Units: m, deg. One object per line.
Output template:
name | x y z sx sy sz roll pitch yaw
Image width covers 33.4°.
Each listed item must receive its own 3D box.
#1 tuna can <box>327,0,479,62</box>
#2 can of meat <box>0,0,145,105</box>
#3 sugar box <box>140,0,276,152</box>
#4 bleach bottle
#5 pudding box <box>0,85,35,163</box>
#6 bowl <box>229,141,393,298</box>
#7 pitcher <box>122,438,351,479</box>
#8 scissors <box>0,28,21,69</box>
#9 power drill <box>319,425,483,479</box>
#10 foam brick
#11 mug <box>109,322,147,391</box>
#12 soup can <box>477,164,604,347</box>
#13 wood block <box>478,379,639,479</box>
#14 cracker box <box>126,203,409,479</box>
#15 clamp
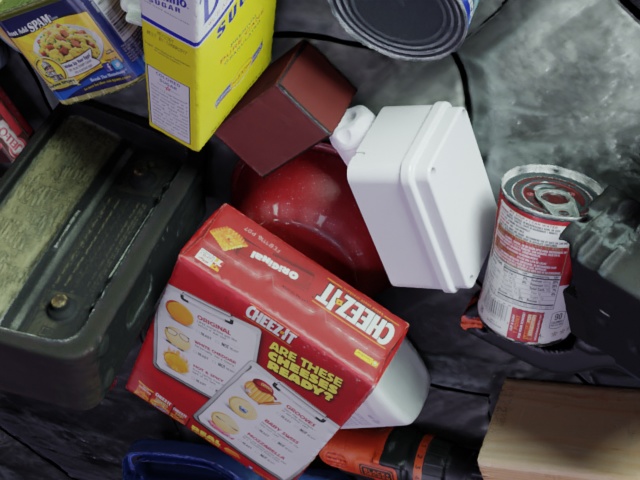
tuna can | 0.049 -0.144 0.620 0.086 0.033 0.086 19 154 10
can of meat | -0.166 -0.147 0.739 0.102 0.057 0.084 -7 131 36
sugar box | -0.063 -0.137 0.630 0.048 0.093 0.176 31 155 7
bleach bottle | -0.028 0.126 0.952 0.251 0.068 0.102 -14 124 42
pudding box | -0.293 -0.106 0.859 0.114 0.039 0.090 5 137 41
bowl | -0.005 0.001 0.808 0.162 0.055 0.162 16 139 14
pitcher | -0.087 0.281 1.108 0.243 0.145 0.149 -3 170 28
scissors | -0.259 -0.203 0.762 0.096 0.016 0.202 10 139 23
power drill | 0.097 0.249 1.018 0.185 0.057 0.187 10 135 26
foam brick | -0.025 -0.087 0.724 0.051 0.053 0.078 43 139 -18
mug | -0.211 0.074 0.984 0.093 0.081 0.117 18 140 12
soup can | 0.144 0.011 0.701 0.068 0.068 0.102 15 123 15
wood block | 0.240 0.176 0.829 0.206 0.090 0.091 1 133 29
cracker box | -0.048 0.090 0.823 0.164 0.072 0.214 33 141 2
clamp | 0.206 0.068 0.767 0.210 0.036 0.164 -3 122 34
